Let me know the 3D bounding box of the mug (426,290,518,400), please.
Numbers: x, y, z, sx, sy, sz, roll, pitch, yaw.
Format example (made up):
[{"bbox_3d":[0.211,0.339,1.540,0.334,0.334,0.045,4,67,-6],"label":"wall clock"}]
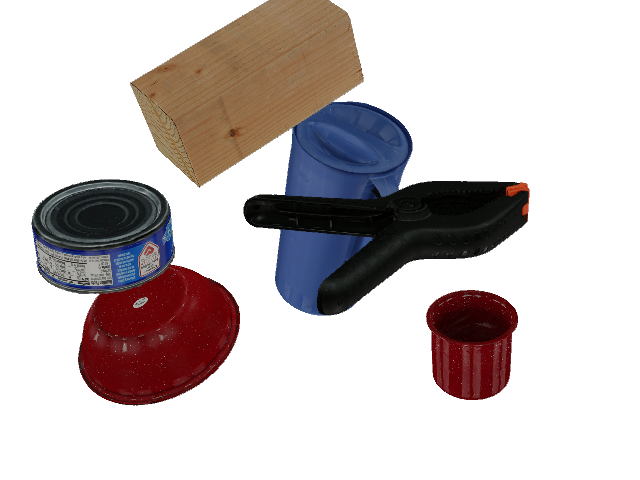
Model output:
[{"bbox_3d":[0.163,0.105,1.117,0.093,0.081,0.117,15,38,27],"label":"mug"}]

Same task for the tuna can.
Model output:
[{"bbox_3d":[-0.134,-0.004,0.660,0.086,0.034,0.086,0,32,0],"label":"tuna can"}]

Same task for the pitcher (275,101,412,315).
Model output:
[{"bbox_3d":[0.021,-0.023,1.224,0.145,0.243,0.149,18,41,6],"label":"pitcher"}]

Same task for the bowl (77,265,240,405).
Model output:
[{"bbox_3d":[-0.160,0.074,0.998,0.162,0.162,0.055,0,-44,19],"label":"bowl"}]

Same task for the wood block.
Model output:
[{"bbox_3d":[-0.069,-0.157,1.062,0.206,0.091,0.090,-34,48,-16],"label":"wood block"}]

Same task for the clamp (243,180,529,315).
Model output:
[{"bbox_3d":[0.054,-0.014,0.784,0.209,0.036,0.165,-15,31,-24],"label":"clamp"}]
